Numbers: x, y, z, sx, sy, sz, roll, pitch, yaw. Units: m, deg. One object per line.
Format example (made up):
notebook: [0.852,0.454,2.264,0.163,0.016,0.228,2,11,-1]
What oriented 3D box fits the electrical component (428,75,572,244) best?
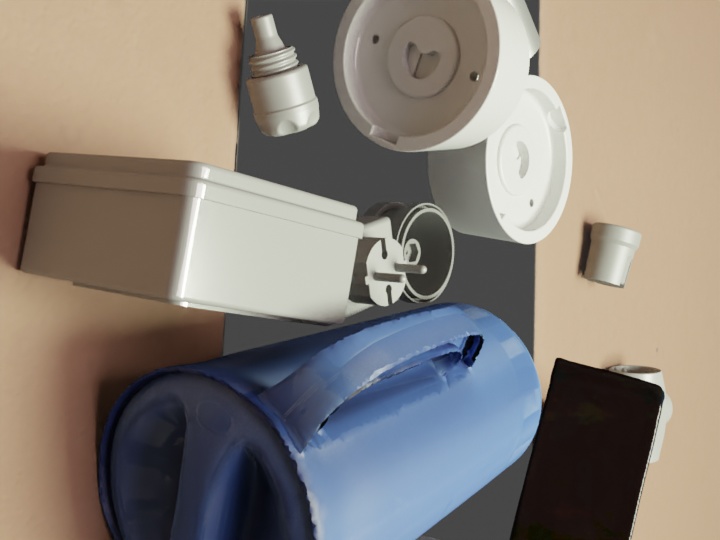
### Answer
electrical component: [0.087,-0.072,0.708,0.108,0.060,0.108,-7,98,-50]

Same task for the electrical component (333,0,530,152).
electrical component: [0.045,-0.120,0.620,0.060,0.108,0.108,-2,95,-57]

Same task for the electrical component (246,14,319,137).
electrical component: [-0.044,-0.103,0.566,0.035,0.035,0.061,-33,115,-45]

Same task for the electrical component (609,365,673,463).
electrical component: [0.245,0.121,0.933,0.079,0.044,0.077,-5,97,-51]

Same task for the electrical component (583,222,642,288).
electrical component: [0.204,-0.012,0.875,0.040,0.040,0.046,18,86,-50]

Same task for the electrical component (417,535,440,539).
electrical component: [0.029,0.242,0.644,0.061,0.089,0.150,52,55,-40]

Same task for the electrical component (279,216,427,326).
electrical component: [0.000,0.000,0.595,0.066,0.077,0.047,-22,110,-48]

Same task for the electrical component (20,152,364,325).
electrical component: [-0.074,-0.013,0.479,0.109,0.109,0.056,12,87,-51]
